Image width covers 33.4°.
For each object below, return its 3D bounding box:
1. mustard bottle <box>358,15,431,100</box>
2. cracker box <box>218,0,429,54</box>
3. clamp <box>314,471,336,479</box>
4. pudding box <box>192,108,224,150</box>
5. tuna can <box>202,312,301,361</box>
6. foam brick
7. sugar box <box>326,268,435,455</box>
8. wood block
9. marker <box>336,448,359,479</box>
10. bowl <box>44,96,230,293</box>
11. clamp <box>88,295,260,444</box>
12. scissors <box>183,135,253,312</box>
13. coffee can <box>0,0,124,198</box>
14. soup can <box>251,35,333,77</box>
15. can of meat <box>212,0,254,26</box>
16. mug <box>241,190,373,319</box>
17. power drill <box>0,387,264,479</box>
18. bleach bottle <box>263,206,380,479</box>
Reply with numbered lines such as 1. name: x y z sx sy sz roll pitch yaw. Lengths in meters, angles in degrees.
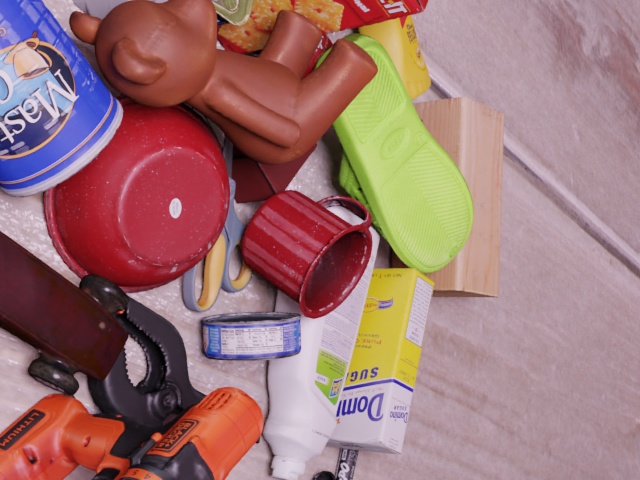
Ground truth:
1. mustard bottle: 0.064 -0.241 1.109 0.096 0.058 0.191 -49 125 -62
2. cracker box: 0.013 -0.253 0.921 0.072 0.214 0.164 47 53 -38
3. clamp: -0.028 0.302 0.983 0.120 0.039 0.171 10 80 -50
4. pudding box: -0.119 -0.101 0.889 0.113 0.039 0.090 -55 130 -34
5. tuna can: -0.058 0.082 0.918 0.085 0.086 0.034 -4 92 -52
6. foam brick: -0.050 -0.079 0.965 0.053 0.051 0.078 59 46 -29
7. sugar box: 0.049 0.116 1.046 0.048 0.094 0.176 36 61 -44
8. wood block: 0.140 -0.043 1.172 0.090 0.091 0.206 11 80 -50
9. marker: 0.023 0.242 1.066 0.020 0.020 0.121 33 63 -46
10. bowl: -0.126 -0.030 0.823 0.161 0.055 0.162 -12 110 -35
11. clamp: -0.137 0.138 0.854 0.164 0.036 0.210 -50 124 -41
12. scissors: -0.074 -0.034 0.924 0.096 0.016 0.202 11 94 -60
13. coffee can: -0.214 -0.114 0.717 0.140 0.103 0.102 56 48 -33
14. soup can: -0.013 -0.163 1.003 0.102 0.069 0.068 50 52 -39
15. can of meat: -0.099 -0.223 0.883 0.057 0.084 0.102 28 66 -48
16. mug: -0.006 0.001 0.934 0.117 0.082 0.093 -43 149 -24
17. power drill: -0.152 0.163 0.714 0.184 0.188 0.057 -41 121 -46
18. bleach bottle: -0.010 0.098 0.998 0.102 0.068 0.251 32 66 -50
